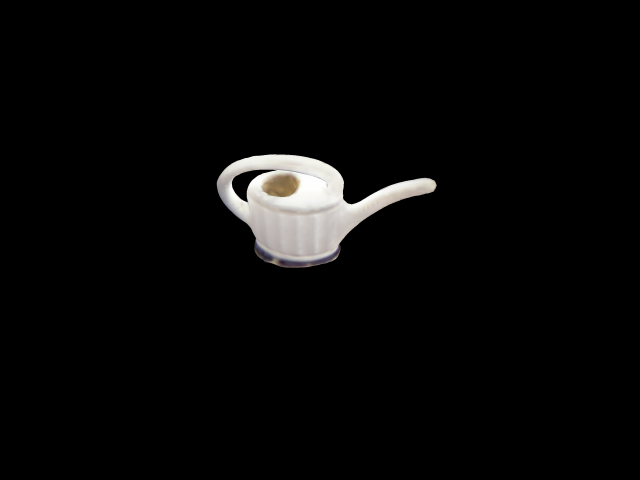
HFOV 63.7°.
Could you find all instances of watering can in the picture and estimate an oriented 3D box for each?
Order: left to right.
[{"bbox_3d":[0.003,-0.043,0.850,0.348,0.106,0.219,7,-41,7],"label":"watering can"}]
